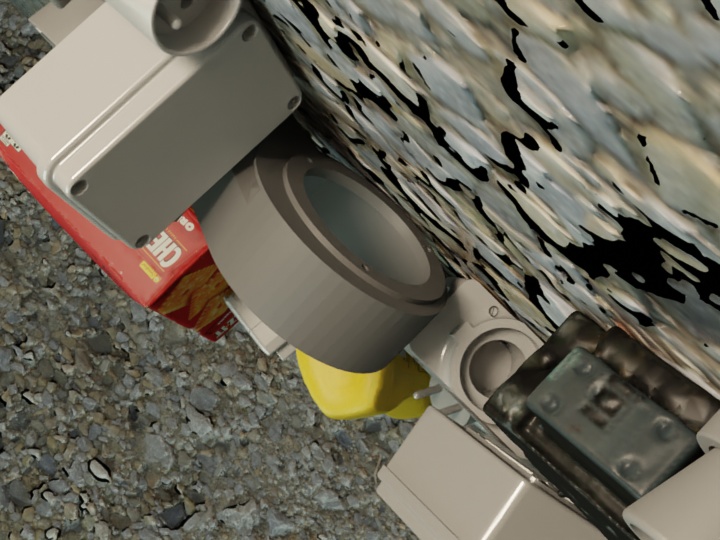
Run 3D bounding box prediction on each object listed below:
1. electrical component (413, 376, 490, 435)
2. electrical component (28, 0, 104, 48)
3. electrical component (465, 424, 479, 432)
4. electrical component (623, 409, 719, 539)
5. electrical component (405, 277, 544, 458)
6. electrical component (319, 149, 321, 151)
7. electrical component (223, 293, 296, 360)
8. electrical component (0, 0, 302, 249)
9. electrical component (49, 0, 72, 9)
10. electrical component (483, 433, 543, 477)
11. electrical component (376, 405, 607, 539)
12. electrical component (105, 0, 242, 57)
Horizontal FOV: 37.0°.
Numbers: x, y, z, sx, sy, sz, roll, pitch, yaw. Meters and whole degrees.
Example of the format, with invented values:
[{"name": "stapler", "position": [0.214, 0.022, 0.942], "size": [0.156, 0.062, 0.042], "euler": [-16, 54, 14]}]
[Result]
[{"name": "electrical component", "position": [0.068, 0.071, 0.637], "size": [0.077, 0.079, 0.043], "euler": [41, 131, 40]}, {"name": "electrical component", "position": [-0.193, -0.172, 0.827], "size": [0.108, 0.060, 0.108], "euler": [44, 175, 4]}, {"name": "electrical component", "position": [0.067, 0.091, 0.895], "size": [0.108, 0.060, 0.108], "euler": [44, 175, 4]}, {"name": "electrical component", "position": [0.111, 0.067, 0.311], "size": [0.045, 0.055, 0.045], "euler": [44, 175, 4]}, {"name": "electrical component", "position": [0.069, 0.051, 0.573], "size": [0.089, 0.050, 0.056], "euler": [45, 176, -7]}, {"name": "electrical component", "position": [-0.043, -0.051, 0.650], "size": [0.089, 0.050, 0.055], "euler": [44, 176, 8]}, {"name": "electrical component", "position": [-0.046, 0.025, 0.794], "size": [0.061, 0.062, 0.096], "euler": [51, -170, 8]}, {"name": "electrical component", "position": [-0.090, -0.073, 0.474], "size": [0.057, 0.113, 0.078], "euler": [46, 177, 25]}, {"name": "electrical component", "position": [-0.185, -0.197, 0.615], "size": [0.066, 0.047, 0.077], "euler": [45, 175, -3]}, {"name": "electrical component", "position": [0.127, 0.128, 0.689], "size": [0.061, 0.061, 0.096], "euler": [47, 175, -20]}, {"name": "electrical component", "position": [0.078, 0.130, 0.544], "size": [0.109, 0.056, 0.109], "euler": [36, 178, -25]}, {"name": "electrical component", "position": [-0.091, -0.129, 0.407], "size": [0.077, 0.044, 0.079], "euler": [43, 175, 26]}]
